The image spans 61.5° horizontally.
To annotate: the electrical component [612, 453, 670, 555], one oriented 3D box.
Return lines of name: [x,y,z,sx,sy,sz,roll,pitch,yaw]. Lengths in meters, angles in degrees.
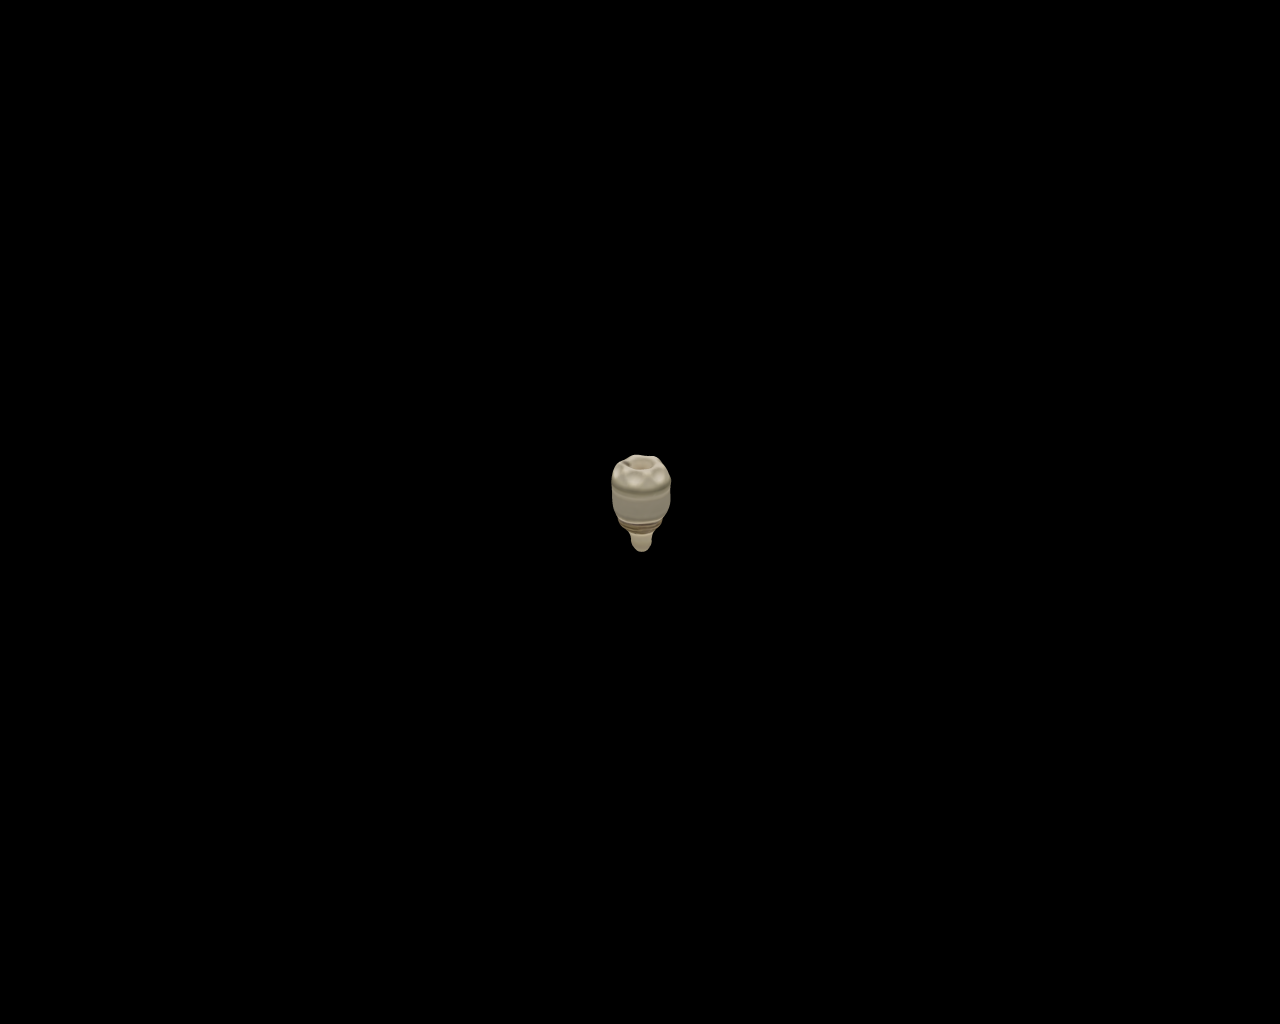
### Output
electrical component: [0.001,-0.003,0.650,0.035,0.061,0.035,0,28,0]
